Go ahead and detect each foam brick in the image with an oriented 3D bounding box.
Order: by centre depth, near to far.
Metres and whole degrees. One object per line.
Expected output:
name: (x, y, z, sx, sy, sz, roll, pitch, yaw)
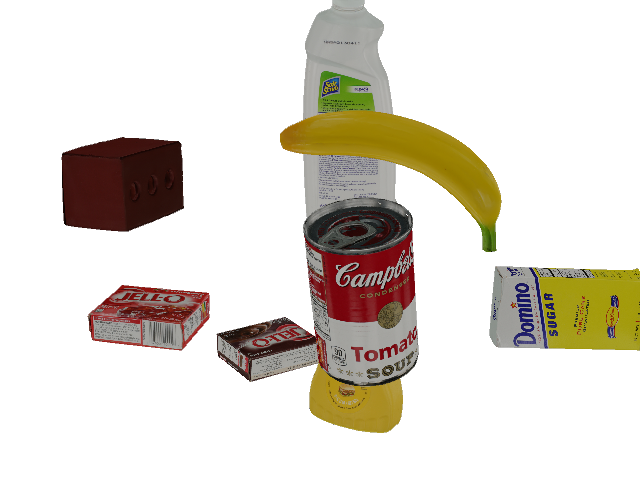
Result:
foam brick: (-0.139, -0.041, 0.757, 0.051, 0.053, 0.078, 7, 17, 23)

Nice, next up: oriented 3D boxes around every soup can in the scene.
soup can: (0.027, 0.033, 0.679, 0.068, 0.102, 0.068, -5, 29, 2)

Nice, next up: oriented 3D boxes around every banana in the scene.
banana: (0.068, -0.063, 0.848, 0.198, 0.069, 0.037, 27, -1, -1)

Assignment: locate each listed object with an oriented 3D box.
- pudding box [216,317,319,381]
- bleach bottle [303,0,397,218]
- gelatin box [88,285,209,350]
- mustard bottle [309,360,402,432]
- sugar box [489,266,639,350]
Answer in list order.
pudding box: (-0.068, 0.143, 1.416, 0.113, 0.039, 0.090, -14, 24, -31)
bleach bottle: (0.034, -0.132, 1.075, 0.102, 0.251, 0.068, 0, 31, -2)
gelatin box: (-0.153, 0.067, 0.960, 0.089, 0.030, 0.073, 5, 19, 13)
mustard bottle: (0.042, 0.096, 1.093, 0.096, 0.192, 0.058, 11, 15, 26)
sugar box: (0.294, 0.081, 1.270, 0.176, 0.093, 0.048, 0, 18, -4)
